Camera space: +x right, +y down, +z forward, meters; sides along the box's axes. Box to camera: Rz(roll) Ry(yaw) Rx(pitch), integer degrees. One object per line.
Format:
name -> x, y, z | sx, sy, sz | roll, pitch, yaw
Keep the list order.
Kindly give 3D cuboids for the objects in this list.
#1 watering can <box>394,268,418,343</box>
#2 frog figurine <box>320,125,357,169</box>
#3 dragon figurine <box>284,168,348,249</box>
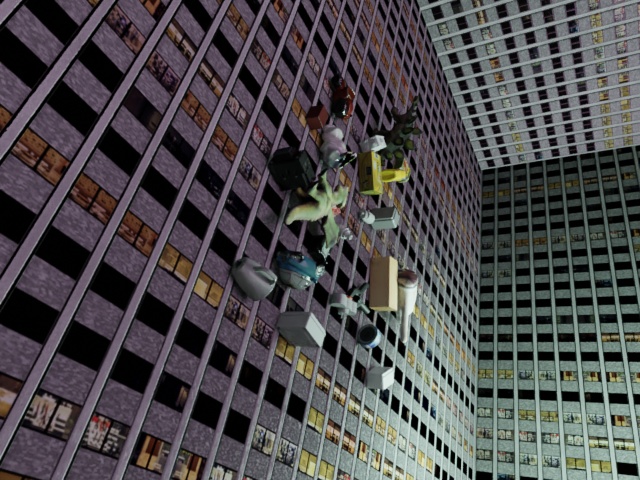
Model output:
watering can -> 0.354, 0.258, 2.165 | 0.353, 0.104, 0.221 | -82, 177, -68
frog figurine -> 0.046, -0.342, 1.876 | 0.161, 0.120, 0.139 | 49, 36, 14
dragon figurine -> 0.005, -0.084, 1.662 | 0.239, 0.121, 0.419 | 60, 35, -24
